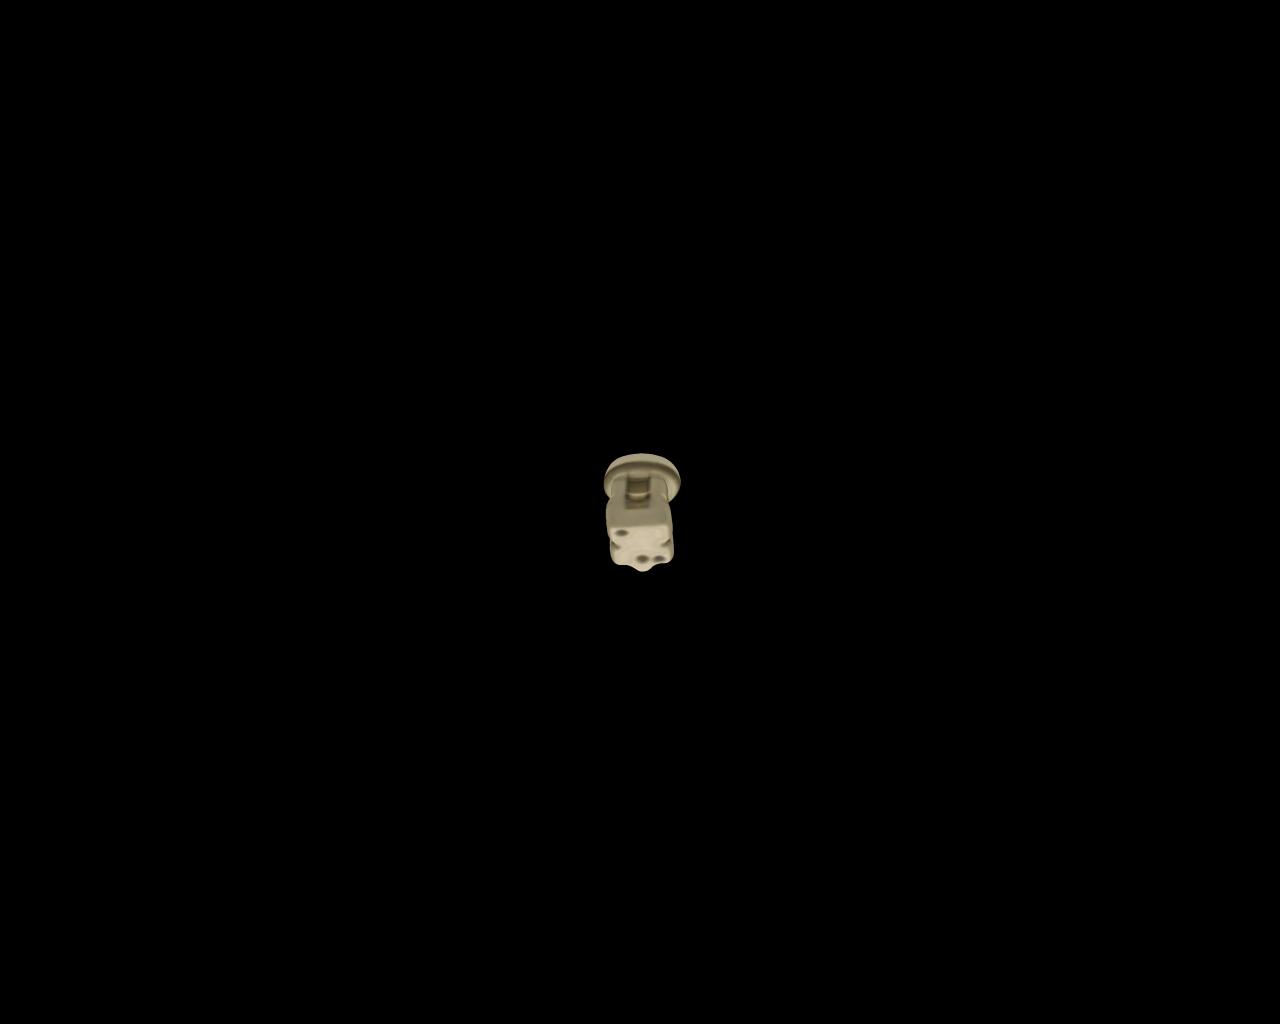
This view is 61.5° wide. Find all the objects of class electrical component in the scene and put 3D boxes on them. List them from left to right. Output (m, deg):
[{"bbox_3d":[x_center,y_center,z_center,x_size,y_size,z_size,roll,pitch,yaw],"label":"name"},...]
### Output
[{"bbox_3d":[0.001,-0.003,0.650,0.048,0.055,0.066,-1,-34,2],"label":"electrical component"}]
